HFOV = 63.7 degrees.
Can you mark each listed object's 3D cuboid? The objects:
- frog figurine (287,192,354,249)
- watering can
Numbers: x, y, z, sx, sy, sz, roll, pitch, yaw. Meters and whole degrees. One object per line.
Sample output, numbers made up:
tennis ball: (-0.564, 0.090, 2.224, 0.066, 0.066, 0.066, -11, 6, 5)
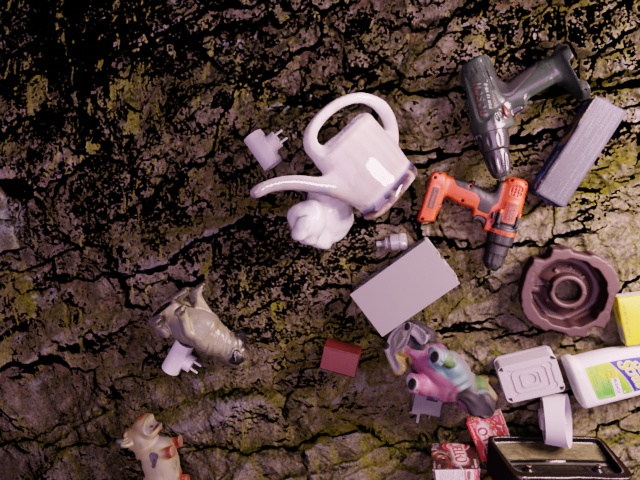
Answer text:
frog figurine: (0.003, -0.050, 0.994, 0.123, 0.160, 0.136, 12, 98, 6)
watering can: (0.047, -0.127, 0.945, 0.223, 0.103, 0.353, 47, 63, -8)
